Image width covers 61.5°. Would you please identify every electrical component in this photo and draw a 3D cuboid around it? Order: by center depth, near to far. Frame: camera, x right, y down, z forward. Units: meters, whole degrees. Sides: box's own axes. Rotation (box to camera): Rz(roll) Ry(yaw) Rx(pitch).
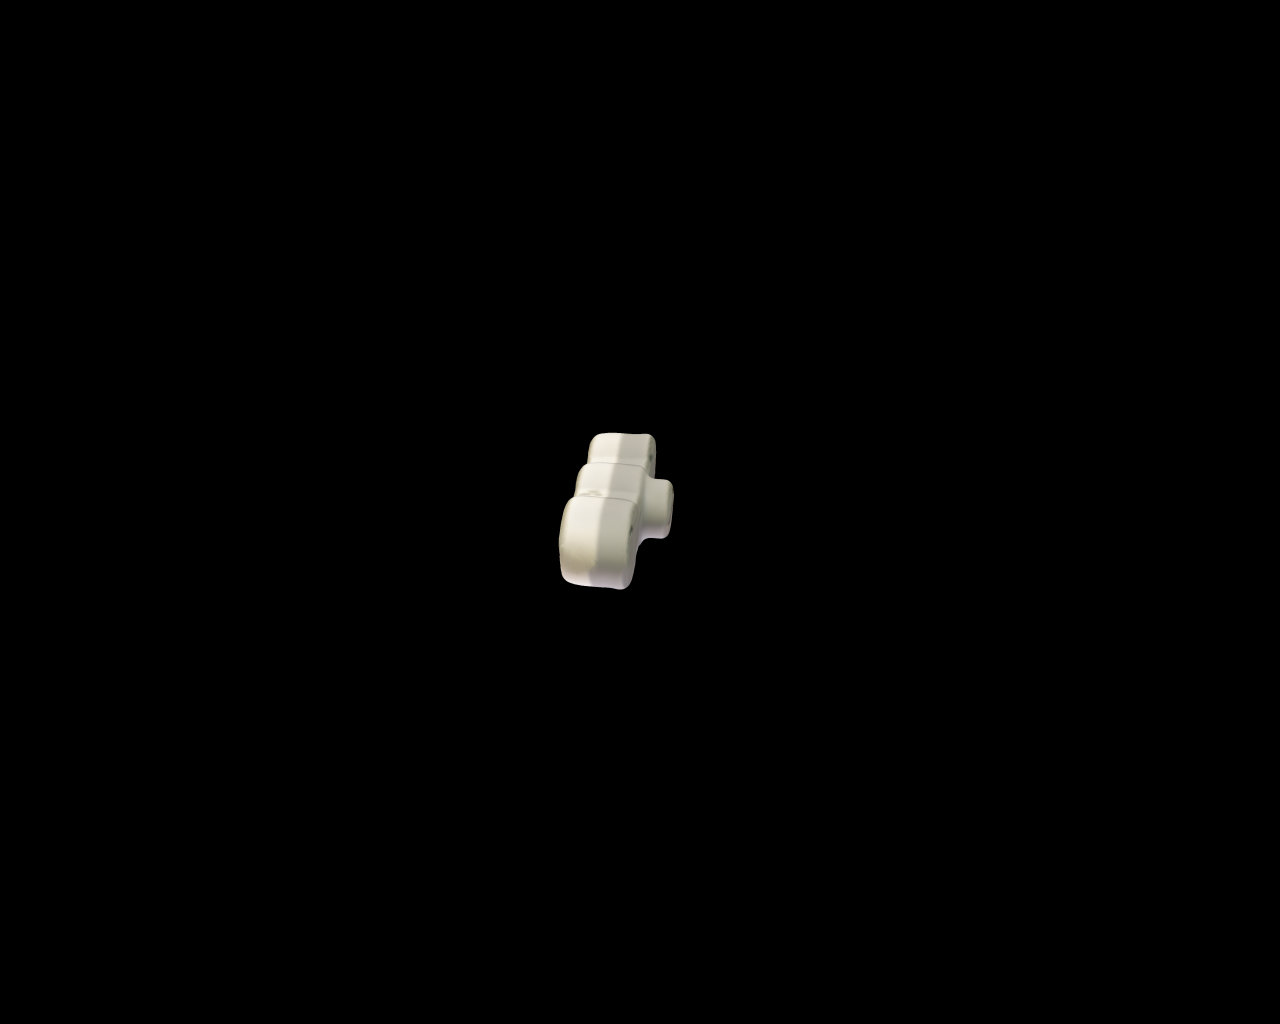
[{"bbox_3d":[0.001,-0.003,0.650,0.074,0.052,0.138,4,30,7],"label":"electrical component"}]
